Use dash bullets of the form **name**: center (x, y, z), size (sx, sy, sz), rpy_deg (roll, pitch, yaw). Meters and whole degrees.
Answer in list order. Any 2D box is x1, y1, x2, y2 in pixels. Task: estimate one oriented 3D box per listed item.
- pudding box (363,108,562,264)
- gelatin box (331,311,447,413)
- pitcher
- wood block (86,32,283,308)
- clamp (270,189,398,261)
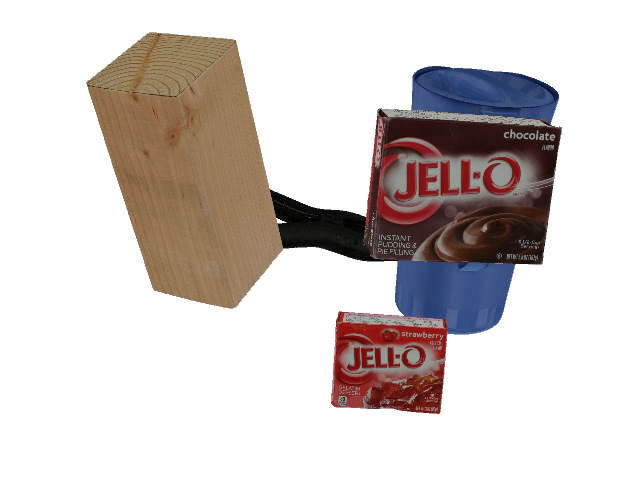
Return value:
- **pudding box**: center (0.088, -0.034, 0.669), size (0.113, 0.090, 0.039), rpy_deg (1, 18, -9)
- **gelatin box**: center (0.055, 0.098, 0.857), size (0.089, 0.073, 0.030), rpy_deg (4, 14, 3)
- **pitcher**: center (0.138, -0.033, 1.003), size (0.145, 0.243, 0.148), rpy_deg (24, 29, 35)
- **wood block**: center (-0.107, -0.056, 0.883), size (0.090, 0.206, 0.090), rpy_deg (11, 42, 28)
- **clamp**: center (0.003, -0.009, 1.168), size (0.210, 0.036, 0.164), rpy_deg (15, 20, -9)
